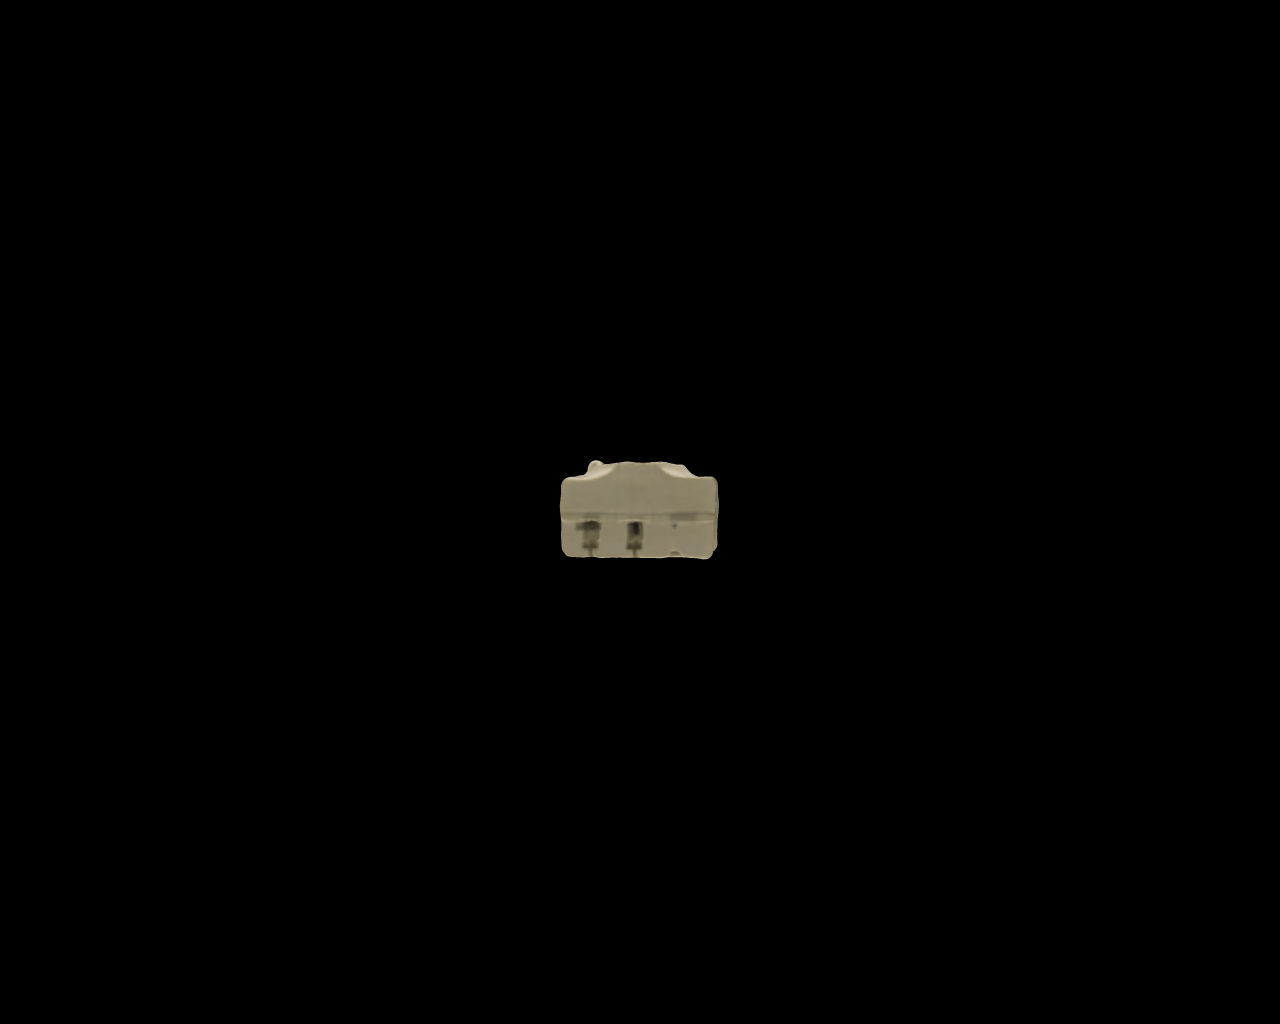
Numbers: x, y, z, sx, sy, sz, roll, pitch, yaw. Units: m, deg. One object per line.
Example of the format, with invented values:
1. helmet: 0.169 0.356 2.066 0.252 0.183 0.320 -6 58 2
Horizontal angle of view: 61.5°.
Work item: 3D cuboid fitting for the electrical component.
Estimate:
1. electrical component: 0.001 -0.003 0.650 0.089 0.055 0.050 0 4 7
